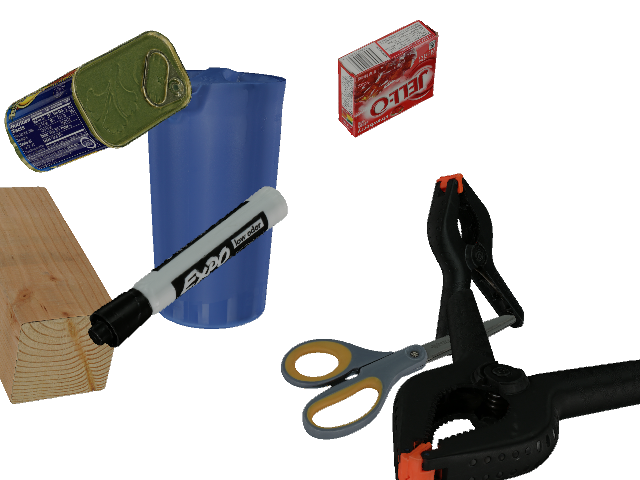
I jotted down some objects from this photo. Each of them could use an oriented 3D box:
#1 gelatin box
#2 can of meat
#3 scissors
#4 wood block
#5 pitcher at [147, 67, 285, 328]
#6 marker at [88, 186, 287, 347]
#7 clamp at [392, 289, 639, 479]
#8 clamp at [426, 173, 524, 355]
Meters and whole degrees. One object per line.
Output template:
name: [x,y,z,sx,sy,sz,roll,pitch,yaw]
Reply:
gelatin box: [0.058,-0.139,0.916,0.089,0.030,0.073,-29,-33,-19]
can of meat: [-0.152,-0.093,0.723,0.084,0.057,0.101,-14,19,38]
scissors: [0.054,0.085,0.837,0.201,0.016,0.096,-32,54,-31]
wood block: [-0.268,0.043,0.985,0.090,0.091,0.206,-5,37,-34]
pitcher: [-0.098,-0.046,1.039,0.149,0.243,0.145,-2,15,-17]
marker: [-0.061,0.011,0.501,0.020,0.020,0.120,0,31,48]
clamp: [0.100,0.088,0.635,0.165,0.036,0.209,21,30,39]
clamp: [0.136,0.025,1.028,0.039,0.171,0.120,-14,9,43]
